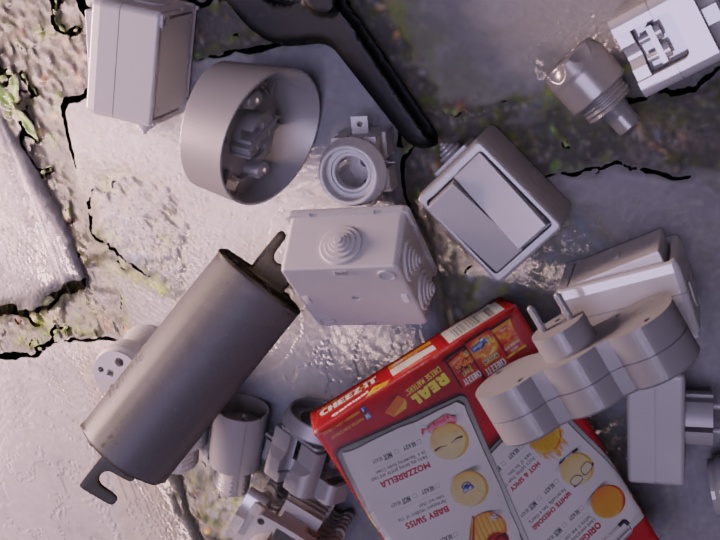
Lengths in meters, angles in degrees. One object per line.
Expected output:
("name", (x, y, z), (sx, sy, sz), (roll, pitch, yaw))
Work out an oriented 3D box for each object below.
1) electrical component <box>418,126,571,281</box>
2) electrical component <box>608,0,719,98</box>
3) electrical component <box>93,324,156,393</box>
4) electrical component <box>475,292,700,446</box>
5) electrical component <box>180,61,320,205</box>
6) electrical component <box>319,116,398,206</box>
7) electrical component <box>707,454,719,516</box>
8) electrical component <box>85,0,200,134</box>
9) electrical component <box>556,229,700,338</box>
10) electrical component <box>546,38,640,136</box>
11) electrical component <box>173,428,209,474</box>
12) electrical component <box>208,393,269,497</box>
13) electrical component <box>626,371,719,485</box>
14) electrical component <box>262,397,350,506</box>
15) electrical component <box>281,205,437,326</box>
("electrical component", (0.086, -0.049, 0.724), (0.096, 0.061, 0.062), (45, 116, -2))
("electrical component", (0.188, -0.144, 0.642), (0.056, 0.089, 0.050), (-26, 99, 24))
("electrical component", (-0.181, 0.073, 0.857), (0.045, 0.055, 0.045), (5, 109, 15))
("electrical component", (0.133, 0.049, 0.675), (0.138, 0.052, 0.073), (-29, 98, 20))
("electrical component", (-0.078, -0.095, 0.743), (0.064, 0.099, 0.099), (16, 113, 19))
("electrical component", (0.000, -0.072, 0.747), (0.048, 0.055, 0.066), (0, 109, 18))
("electrical component", (0.272, 0.147, 0.744), (0.055, 0.045, 0.045), (-11, 105, 21))
("electrical component", (-0.159, -0.146, 0.768), (0.061, 0.061, 0.096), (15, 113, 12))
("electrical component", (0.173, 0.017, 0.720), (0.096, 0.061, 0.061), (-16, 103, 22))
("electrical component", (0.153, -0.114, 0.690), (0.062, 0.043, 0.043), (46, 116, -4))
("electrical component", (-0.144, 0.128, 0.871), (0.043, 0.043, 0.081), (12, 112, 14))
("electrical component", (-0.100, 0.145, 0.863), (0.043, 0.043, 0.081), (15, 113, 12))
("electrical component", (0.224, 0.101, 0.741), (0.076, 0.047, 0.083), (0, 109, 18))
("electrical component", (-0.037, 0.135, 0.830), (0.078, 0.058, 0.057), (30, 113, 35))
("electrical component", (0.000, 0.000, 0.752), (0.100, 0.048, 0.099), (-2, 149, 18))
